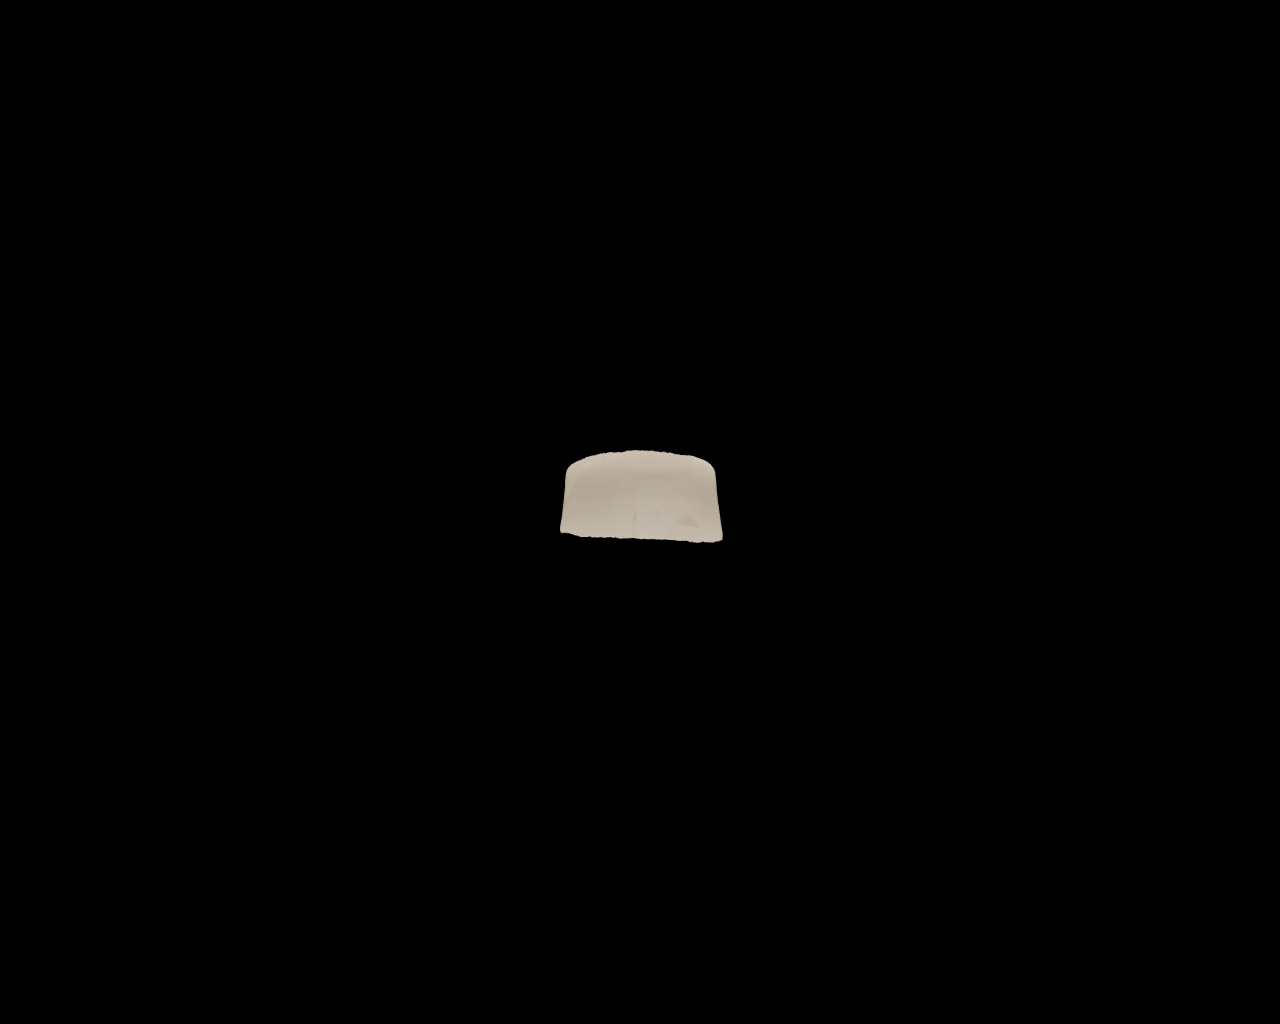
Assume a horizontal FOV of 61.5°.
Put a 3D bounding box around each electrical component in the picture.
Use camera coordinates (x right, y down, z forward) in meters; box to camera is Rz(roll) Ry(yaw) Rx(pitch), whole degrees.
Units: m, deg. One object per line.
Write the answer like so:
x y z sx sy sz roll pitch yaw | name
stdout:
0.001 -0.003 0.650 0.099 0.064 0.099 0 -12 0 | electrical component
